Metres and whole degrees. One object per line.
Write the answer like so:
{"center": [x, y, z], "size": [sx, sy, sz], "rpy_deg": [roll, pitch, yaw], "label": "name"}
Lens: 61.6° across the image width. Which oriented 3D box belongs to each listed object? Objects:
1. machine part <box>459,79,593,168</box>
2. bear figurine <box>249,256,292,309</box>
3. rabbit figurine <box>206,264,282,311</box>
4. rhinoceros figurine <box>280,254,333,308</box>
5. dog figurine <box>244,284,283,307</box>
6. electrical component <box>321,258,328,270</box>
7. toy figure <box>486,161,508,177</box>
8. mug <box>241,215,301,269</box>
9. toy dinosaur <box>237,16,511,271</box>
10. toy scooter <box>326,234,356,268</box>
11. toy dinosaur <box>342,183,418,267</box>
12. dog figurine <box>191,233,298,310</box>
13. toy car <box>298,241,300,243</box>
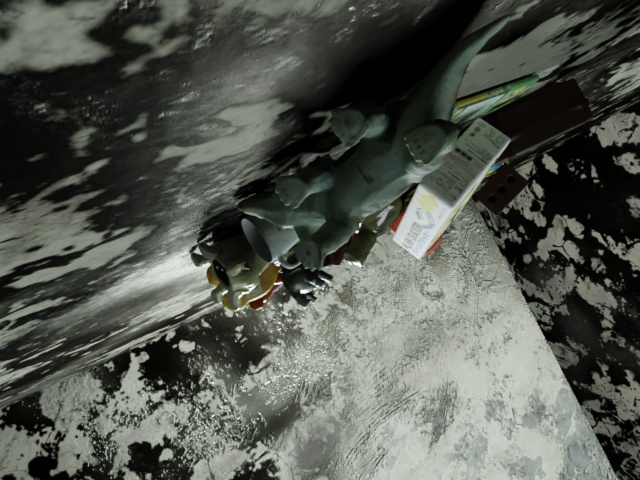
{"center": [0.350, -0.197, 0.952], "size": [0.201, 0.087, 0.201], "rpy_deg": [-24, 180, -2], "label": "machine part"}
{"center": [-0.112, 0.097, 1.307], "size": [0.196, 0.120, 0.131], "rpy_deg": [-50, 146, -22], "label": "bear figurine"}
{"center": [-0.165, 0.055, 1.094], "size": [0.162, 0.121, 0.173], "rpy_deg": [-34, -166, -36], "label": "rabbit figurine"}
{"center": [-0.037, 0.075, 1.123], "size": [0.073, 0.112, 0.190], "rpy_deg": [-56, 178, 9], "label": "rhinoceros figurine"}
{"center": [-0.143, 0.094, 1.472], "size": [0.191, 0.108, 0.219], "rpy_deg": [-30, 176, 33], "label": "dog figurine"}
{"center": [-0.002, -0.003, 1.090], "size": [0.048, 0.119, 0.075], "rpy_deg": [-22, 171, -35], "label": "electrical component"}
{"center": [0.402, -0.200, 1.293], "size": [0.089, 0.082, 0.180], "rpy_deg": [-30, 176, 11], "label": "toy figure"}
{"center": [-0.050, -0.017, 0.841], "size": [0.107, 0.109, 0.080], "rpy_deg": [-36, 171, -22], "label": "mug"}
{"center": [0.066, -0.091, 0.616], "size": [0.405, 0.131, 0.192], "rpy_deg": [-34, -177, 32], "label": "toy dinosaur"}
{"center": [0.054, 0.008, 1.216], "size": [0.075, 0.135, 0.183], "rpy_deg": [13, 171, 31], "label": "toy scooter"}
{"center": [0.089, -0.060, 0.891], "size": [0.198, 0.105, 0.471], "rpy_deg": [-48, 180, -3], "label": "toy dinosaur"}
{"center": [-0.104, 0.020, 0.931], "size": [0.190, 0.121, 0.172], "rpy_deg": [-30, -162, -27], "label": "dog figurine"}
{"center": [-0.089, 0.016, 1.204], "size": [0.202, 0.056, 0.073], "rpy_deg": [-28, 174, 24], "label": "toy car"}
